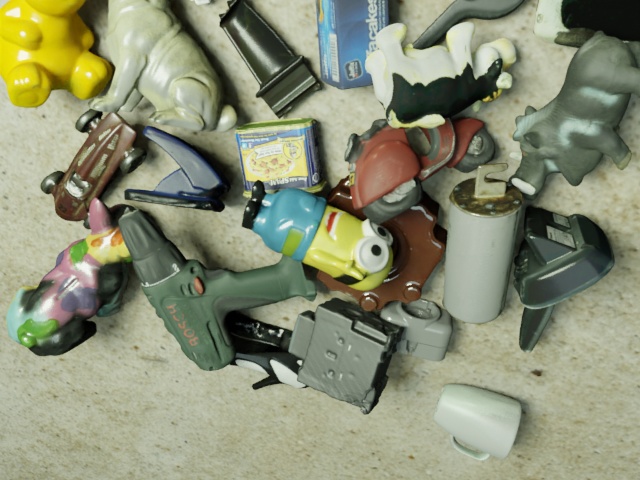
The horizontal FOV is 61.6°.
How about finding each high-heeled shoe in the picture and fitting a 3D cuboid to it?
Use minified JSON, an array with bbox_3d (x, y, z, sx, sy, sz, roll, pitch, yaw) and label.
[{"bbox_3d":[-0.096,0.123,0.759,0.145,0.086,0.248,-30,110,21],"label":"high-heeled shoe"}]

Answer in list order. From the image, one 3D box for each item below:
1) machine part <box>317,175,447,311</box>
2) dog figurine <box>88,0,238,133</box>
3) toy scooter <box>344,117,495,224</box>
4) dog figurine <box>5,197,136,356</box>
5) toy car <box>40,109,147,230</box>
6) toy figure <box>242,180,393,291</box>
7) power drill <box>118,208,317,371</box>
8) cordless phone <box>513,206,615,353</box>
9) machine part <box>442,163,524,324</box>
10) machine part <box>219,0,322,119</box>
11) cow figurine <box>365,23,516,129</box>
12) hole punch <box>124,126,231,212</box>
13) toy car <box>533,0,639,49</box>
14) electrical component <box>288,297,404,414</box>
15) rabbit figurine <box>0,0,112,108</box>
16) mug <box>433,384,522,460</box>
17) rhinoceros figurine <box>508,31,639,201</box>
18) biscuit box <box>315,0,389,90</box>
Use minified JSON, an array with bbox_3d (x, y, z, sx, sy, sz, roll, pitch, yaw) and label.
[{"bbox_3d":[0.070,0.003,0.682,0.179,0.056,0.179,4,113,10],"label":"machine part"},{"bbox_3d":[-0.166,-0.228,0.608,0.172,0.121,0.190,10,103,-19],"label":"dog figurine"},{"bbox_3d":[0.096,-0.110,0.596,0.184,0.075,0.135,-31,92,-14],"label":"toy scooter"},{"bbox_3d":[-0.314,0.043,0.720,0.108,0.191,0.219,42,131,-1],"label":"dog figurine"},{"bbox_3d":[-0.302,-0.088,0.706,0.089,0.053,0.202,46,128,-7],"label":"toy car"},{"bbox_3d":[0.000,-0.005,0.617,0.180,0.089,0.082,21,77,-2],"label":"toy figure"},{"bbox_3d":[-0.116,0.041,0.677,0.207,0.086,0.231,-21,108,-15],"label":"power drill"},{"bbox_3d":[0.258,0.065,0.618,0.089,0.146,0.184,15,115,14],"label":"cordless phone"},{"bbox_3d":[0.186,0.016,0.628,0.079,0.079,0.242,2,132,11],"label":"machine part"},{"bbox_3d":[-0.065,-0.214,0.623,0.084,0.039,0.138,-28,107,27],"label":"machine part"},{"bbox_3d":[0.134,-0.161,0.543,0.167,0.068,0.098,-8,76,-19],"label":"cow figurine"},{"bbox_3d":[-0.165,-0.082,0.658,0.116,0.142,0.092,11,91,-7],"label":"hole punch"},{"bbox_3d":[0.318,-0.222,0.529,0.202,0.056,0.073,8,109,7],"label":"toy car"},{"bbox_3d":[0.027,0.143,0.697,0.134,0.058,0.114,20,102,23],"label":"electrical component"},{"bbox_3d":[-0.303,-0.258,0.603,0.173,0.122,0.162,-40,71,50],"label":"rabbit figurine"},{"bbox_3d":[0.215,0.254,0.758,0.107,0.081,0.109,21,122,15],"label":"mug"},{"bbox_3d":[0.260,-0.114,0.551,0.112,0.073,0.190,13,140,0],"label":"rhinoceros figurine"},{"bbox_3d":[0.032,-0.262,0.556,0.063,0.059,0.202,-13,116,-16],"label":"biscuit box"}]
